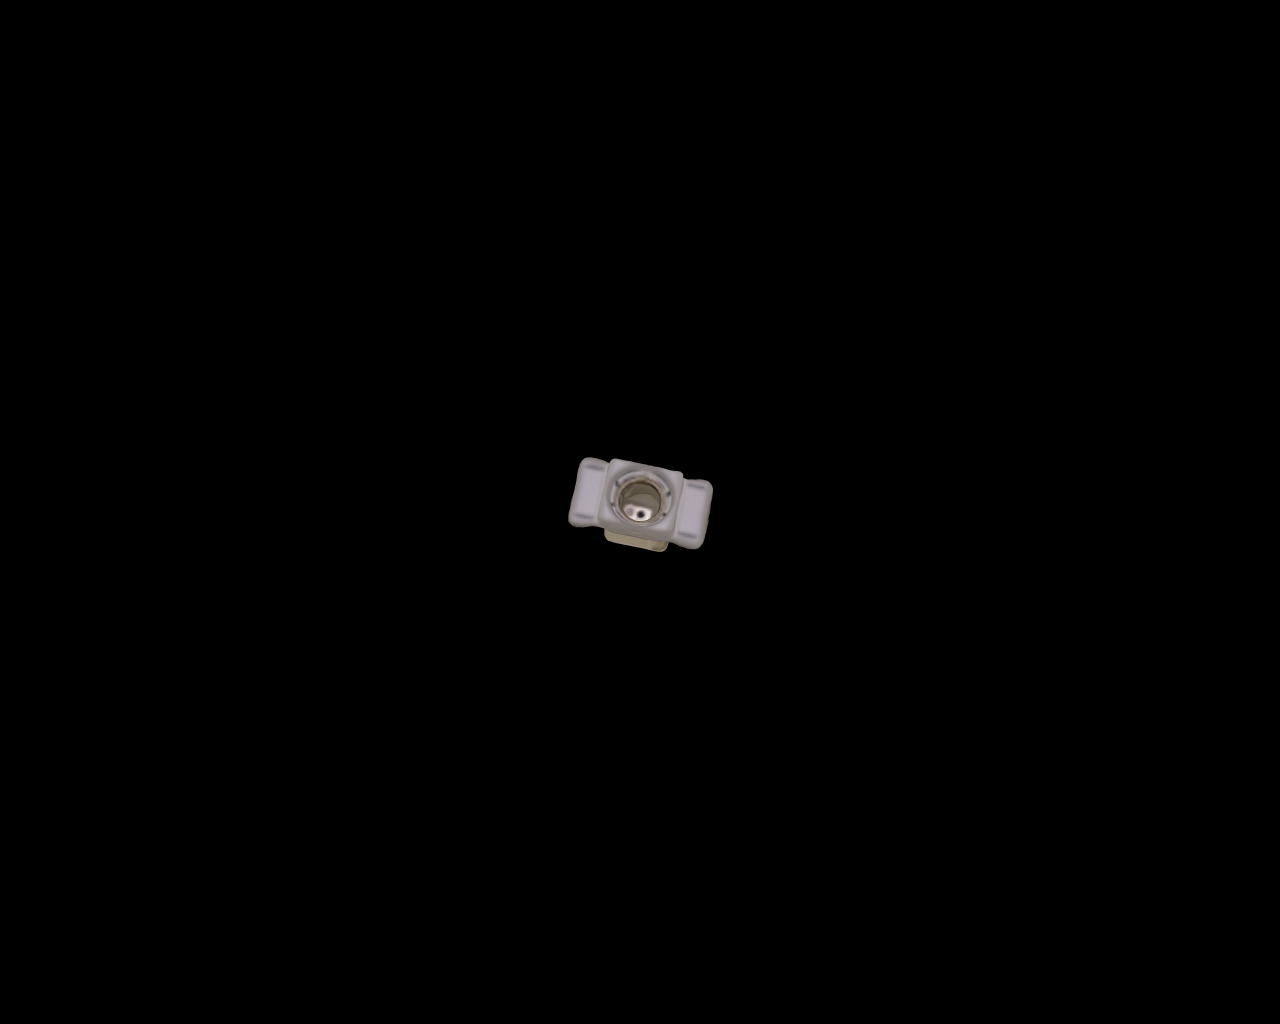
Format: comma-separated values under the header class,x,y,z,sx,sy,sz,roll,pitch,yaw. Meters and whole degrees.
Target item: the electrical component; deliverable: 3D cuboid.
class,x,y,z,sx,sy,sz,roll,pitch,yaw
electrical component,0.001,-0.003,0.650,0.081,0.042,0.063,13,-15,4
